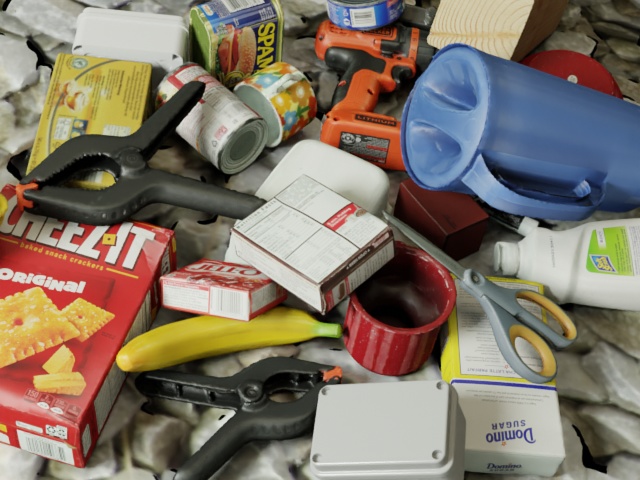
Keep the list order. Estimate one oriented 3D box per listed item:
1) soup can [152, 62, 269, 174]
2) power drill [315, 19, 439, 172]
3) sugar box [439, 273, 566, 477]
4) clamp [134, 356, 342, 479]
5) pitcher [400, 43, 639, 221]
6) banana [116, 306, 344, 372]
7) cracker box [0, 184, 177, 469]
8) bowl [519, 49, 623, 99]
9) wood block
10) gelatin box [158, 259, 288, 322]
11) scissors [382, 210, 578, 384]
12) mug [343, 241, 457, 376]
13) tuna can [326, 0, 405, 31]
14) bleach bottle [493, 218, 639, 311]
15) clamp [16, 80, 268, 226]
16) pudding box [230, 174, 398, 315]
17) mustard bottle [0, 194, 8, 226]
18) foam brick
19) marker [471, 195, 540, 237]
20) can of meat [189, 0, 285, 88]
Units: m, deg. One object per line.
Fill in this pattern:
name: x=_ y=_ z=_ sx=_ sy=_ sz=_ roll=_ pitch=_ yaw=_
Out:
soup can: x=-0.108 y=-0.121 z=1.058 sx=0.068 sy=0.068 sz=0.102 roll=-35 pitch=64 yaw=-30
power drill: x=0.078 y=-0.156 z=1.120 sx=0.184 sy=0.057 sz=0.187 roll=7 pitch=48 yaw=3
sugar box: x=0.152 y=0.114 z=0.918 sx=0.093 sy=0.048 sz=0.176 roll=5 pitch=54 yaw=-4
clamp: x=-0.059 y=0.144 z=0.868 sx=0.171 sy=0.039 sz=0.120 roll=-8 pitch=50 yaw=-11
pitcher: x=0.209 y=-0.087 z=0.999 sx=0.242 sy=0.145 sz=0.149 roll=9 pitch=87 yaw=-28
banana: x=-0.082 y=0.080 z=0.898 sx=0.197 sy=0.070 sz=0.037 roll=-8 pitch=89 yaw=-25
cracker box: x=-0.232 y=0.064 z=0.890 sx=0.164 sy=0.072 sz=0.213 roll=16 pitch=50 yaw=5
bowl: x=0.261 y=-0.153 z=1.142 sx=0.162 sy=0.055 sz=0.162 roll=4 pitch=51 yaw=-5
wood block: x=0.205 y=-0.258 z=1.156 sx=0.091 sy=0.090 sz=0.205 roll=28 pitch=33 yaw=14
gelatin box: x=-0.082 y=0.041 z=0.918 sx=0.089 sy=0.030 sz=0.073 roll=8 pitch=15 yaw=24
scissors: x=0.131 y=0.053 z=0.886 sx=0.201 sy=0.016 sz=0.096 roll=26 pitch=48 yaw=-16
mug: x=0.064 y=0.055 z=0.929 sx=0.093 sy=0.081 sz=0.117 roll=4 pitch=51 yaw=-5
tuna can: x=0.048 y=-0.258 z=1.141 sx=0.086 sy=0.034 sz=0.086 roll=-6 pitch=40 yaw=5
bleach bottle: x=0.289 y=0.018 z=1.003 sx=0.251 sy=0.068 sz=0.102 roll=4 pitch=50 yaw=-2
clamp: x=-0.165 y=-0.069 z=0.944 sx=0.209 sy=0.036 sz=0.164 roll=-10 pitch=56 yaw=-19
pudding box: x=-0.006 y=0.001 z=0.898 sx=0.090 sy=0.039 sz=0.114 roll=-39 pitch=49 yaw=-24
mustard bottle: x=-0.322 y=-0.012 z=0.880 sx=0.192 sy=0.058 sz=0.096 roll=-12 pitch=39 yaw=37
foam brick: x=0.114 y=-0.023 z=1.019 sx=0.052 sy=0.051 sz=0.078 roll=-23 pitch=57 yaw=-23
marker: x=0.159 y=-0.036 z=1.056 sx=0.121 sy=0.020 sz=0.020 roll=27 pitch=53 yaw=14
can of meat: x=-0.088 y=-0.208 z=1.111 sx=0.083 sy=0.102 sz=0.057 roll=-22 pitch=57 yaw=-21
